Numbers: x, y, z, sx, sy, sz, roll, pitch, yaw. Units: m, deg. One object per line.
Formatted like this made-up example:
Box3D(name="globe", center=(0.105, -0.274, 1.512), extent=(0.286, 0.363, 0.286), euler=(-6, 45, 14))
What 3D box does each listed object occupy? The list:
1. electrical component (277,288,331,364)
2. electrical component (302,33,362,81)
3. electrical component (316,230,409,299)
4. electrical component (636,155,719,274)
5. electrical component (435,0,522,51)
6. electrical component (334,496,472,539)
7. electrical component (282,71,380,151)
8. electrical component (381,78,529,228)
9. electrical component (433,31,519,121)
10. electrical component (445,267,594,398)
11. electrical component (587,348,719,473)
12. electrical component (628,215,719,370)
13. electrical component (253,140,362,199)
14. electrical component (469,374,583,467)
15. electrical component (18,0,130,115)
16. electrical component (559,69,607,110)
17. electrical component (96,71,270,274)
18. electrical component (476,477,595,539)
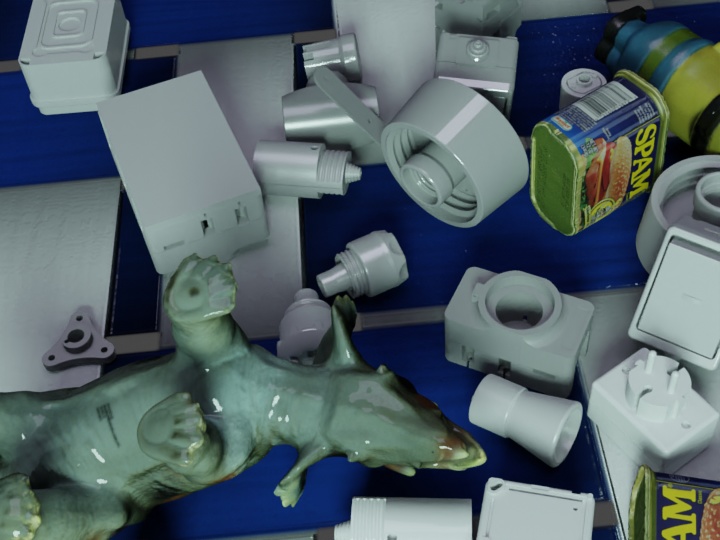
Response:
Box3D(name="electrical component", center=(-0.035, 0.040, 0.741), extent=(0.048, 0.048, 0.062), euler=(-8, 43, -2))
Box3D(name="electrical component", center=(-0.024, -0.181, 0.931), extent=(0.046, 0.040, 0.040), euler=(-9, 49, 5))
Box3D(name="electrical component", center=(0.000, 0.000, 0.772), extent=(0.062, 0.043, 0.043), euler=(-24, 52, -12))
Box3D(name="electrical component", center=(0.256, -0.035, 0.767), extent=(0.108, 0.060, 0.108), euler=(-3, 50, 3))
Box3D(name="electrical component", center=(0.100, -0.211, 0.911), extent=(0.050, 0.089, 0.056), euler=(32, 59, 27))
Box3D(name="electrical component", center=(0.026, 0.156, 0.636), extent=(0.081, 0.043, 0.043), euler=(0, 50, 6))
Box3D(name="electrical component", center=(-0.025, -0.137, 0.889), extent=(0.077, 0.044, 0.079), euler=(-6, 50, -1))
Box3D(name="electrical component", center=(0.063, -0.080, 0.795), extent=(0.108, 0.108, 0.060), euler=(34, 66, 29))
Box3D(name="electrical component", center=(0.089, -0.140, 0.843), extent=(0.062, 0.096, 0.061), euler=(7, 63, 5))
Box3D(name="electrical component", center=(0.106, 0.039, 0.721), extent=(0.089, 0.055, 0.050), euler=(18, 54, 19))
Box3D(name="electrical component", center=(0.183, 0.079, 0.666), extent=(0.047, 0.076, 0.065), euler=(-30, 54, -19))
Box3D(name="electrical component", center=(0.218, 0.021, 0.704), extent=(0.062, 0.096, 0.061), euler=(23, 19, 20))
Box3D(name="electrical component", center=(-0.039, -0.078, 0.841), extent=(0.081, 0.043, 0.043), euler=(5, 50, 8))
Box3D(name="electrical component", center=(0.103, 0.093, 0.686), extent=(0.065, 0.044, 0.044), euler=(22, 55, 27))
Box3D(name="electrical component", center=(-0.249, -0.195, 0.950), extent=(0.078, 0.057, 0.113), euler=(-5, 50, 1))
Box3D(name="electrical component", center=(0.174, -0.125, 0.848), extent=(0.044, 0.065, 0.044), euler=(-2, 50, 3))
Box3D(name="electrical component", center=(-0.138, -0.075, 0.835), extent=(0.089, 0.061, 0.150), euler=(-20, 51, -11))
Box3D(name="electrical component", center=(0.094, 0.175, 0.603), extent=(0.062, 0.061, 0.096), euler=(7, 51, 12))
